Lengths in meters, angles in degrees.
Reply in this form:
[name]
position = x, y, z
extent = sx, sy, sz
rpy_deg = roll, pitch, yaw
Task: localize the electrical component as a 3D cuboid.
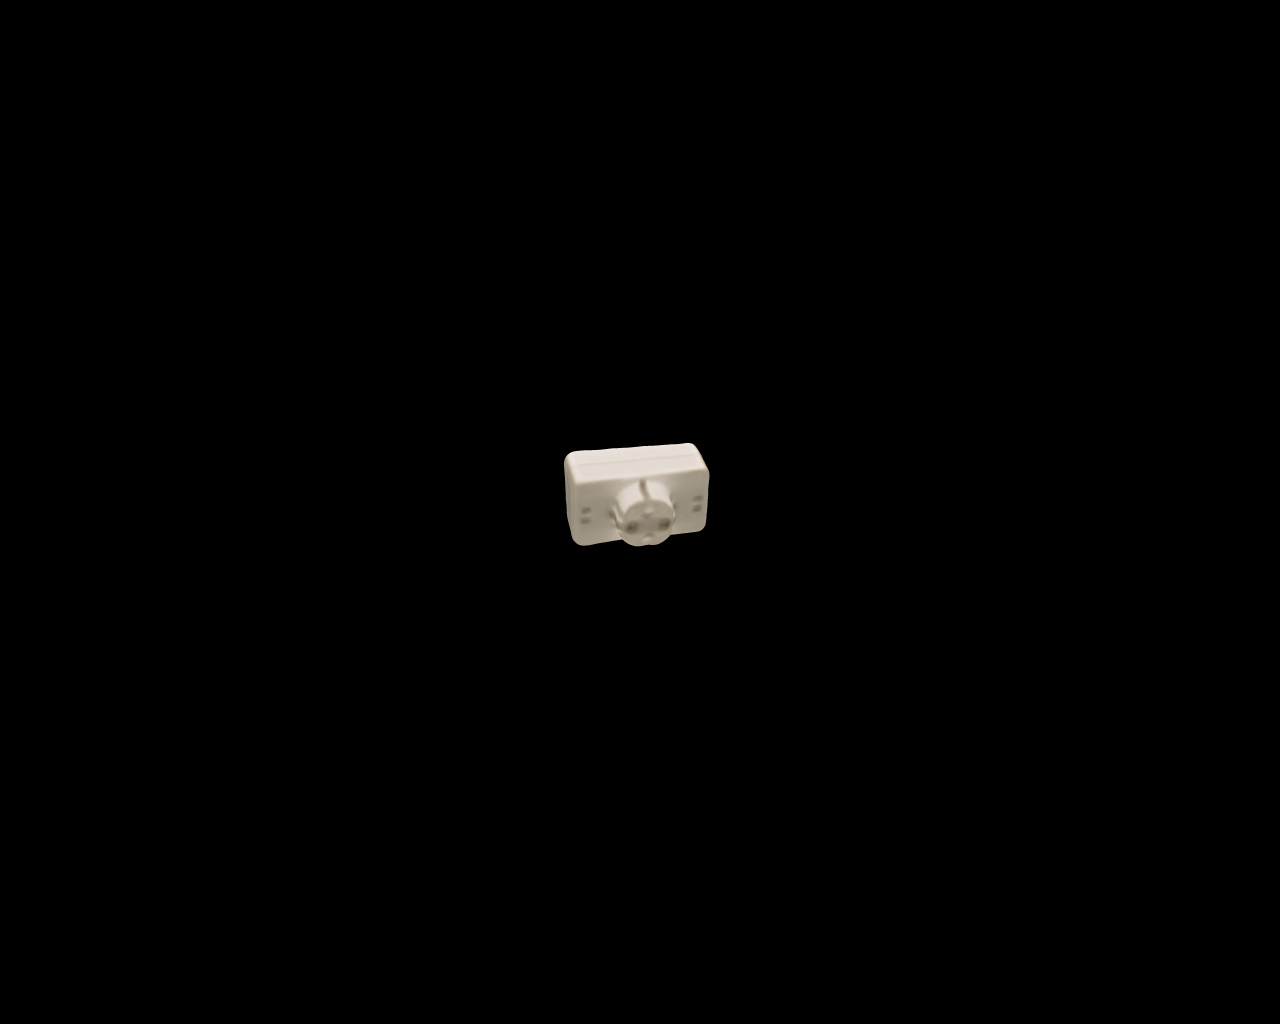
[electrical component]
position = 0.001, -0.003, 0.650
extent = 0.083, 0.047, 0.076
rpy_deg = -6, 32, -9
